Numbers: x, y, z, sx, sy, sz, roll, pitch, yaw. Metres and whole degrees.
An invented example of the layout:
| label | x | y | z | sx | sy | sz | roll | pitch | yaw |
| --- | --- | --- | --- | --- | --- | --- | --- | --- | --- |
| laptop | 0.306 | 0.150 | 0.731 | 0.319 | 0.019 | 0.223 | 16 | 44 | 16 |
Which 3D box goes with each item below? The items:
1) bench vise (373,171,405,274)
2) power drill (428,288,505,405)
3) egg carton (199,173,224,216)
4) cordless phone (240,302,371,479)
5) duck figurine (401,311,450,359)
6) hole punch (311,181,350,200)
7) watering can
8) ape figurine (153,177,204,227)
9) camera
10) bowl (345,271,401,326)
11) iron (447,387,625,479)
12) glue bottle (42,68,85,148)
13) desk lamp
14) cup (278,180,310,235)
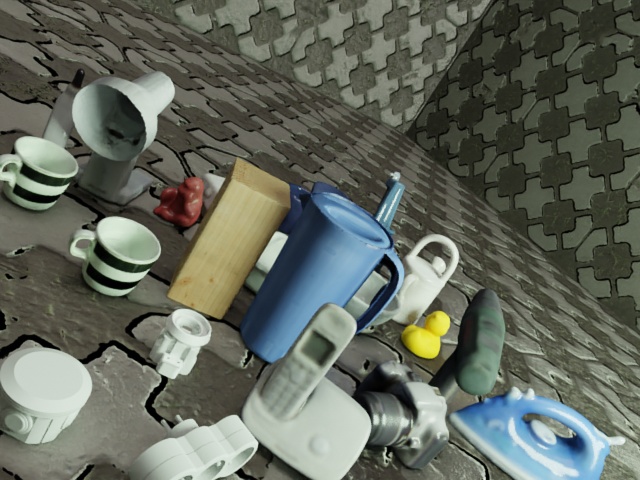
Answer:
| label | x | y | z | sx | sy | sz | roll | pitch | yaw |
| --- | --- | --- | --- | --- | --- | --- | --- | --- | --- |
| bench vise | 0.141 | -0.033 | 1.279 | 0.122 | 0.219 | 0.206 | 14 | 28 | -41 |
| power drill | 0.212 | 0.192 | 0.896 | 0.075 | 0.208 | 0.230 | 33 | 20 | 0 |
| egg carton | -0.182 | -0.068 | 1.099 | 0.108 | 0.069 | 0.150 | 12 | 29 | -44 |
| cordless phone | 0.008 | 0.176 | 0.666 | 0.147 | 0.185 | 0.094 | 34 | 20 | 3 |
| duck figurine | 0.212 | 0.175 | 1.108 | 0.105 | 0.086 | 0.077 | 7 | 33 | -50 |
| hole punch | 0.017 | -0.074 | 1.375 | 0.109 | 0.091 | 0.101 | 27 | 21 | -16 |
| watering can | 0.208 | 0.071 | 1.181 | 0.101 | 0.194 | 0.173 | 32 | 20 | -1 |
| ape figurine | -0.234 | -0.071 | 0.997 | 0.076 | 0.092 | 0.077 | 11 | 30 | -45 |
| camera | 0.097 | 0.230 | 0.796 | 0.137 | 0.100 | 0.142 | 17 | 26 | -36 |
| bowl | 0.064 | 0.106 | 1.062 | 0.168 | 0.074 | 0.167 | 29 | 21 | -12 |
| iron | 0.354 | 0.311 | 0.931 | 0.258 | 0.141 | 0.119 | 32 | 20 | -2 |
| glue bottle | -0.406 | -0.192 | 0.903 | 0.037 | 0.173 | 0.078 | 21 | 23 | -29 |
| desk lamp | -0.317 | -0.170 | 0.926 | 0.118 | 0.213 | 0.203 | 31 | 21 | -6 |
| cup | -0.069 | -0.067 | 1.228 | 0.117 | 0.095 | 0.092 | 35 | 21 | 6 |
